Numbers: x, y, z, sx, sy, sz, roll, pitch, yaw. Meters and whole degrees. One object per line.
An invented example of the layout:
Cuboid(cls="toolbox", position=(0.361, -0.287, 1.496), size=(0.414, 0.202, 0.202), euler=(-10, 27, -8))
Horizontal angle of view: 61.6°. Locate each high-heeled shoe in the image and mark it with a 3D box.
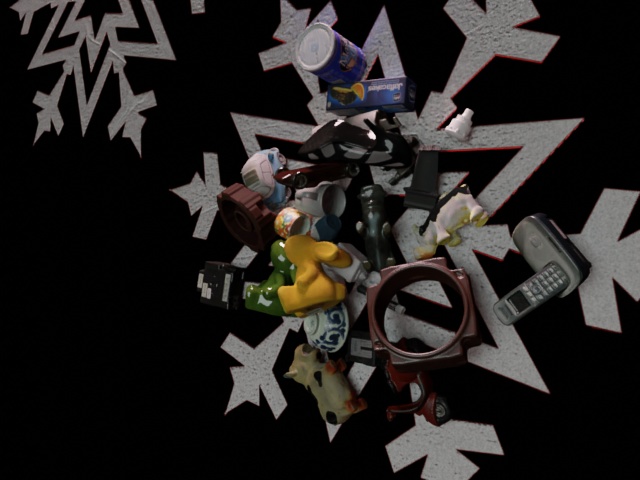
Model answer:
Cuboid(cls="high-heeled shoe", position=(0.074, -0.184, 1.143), size=(0.249, 0.145, 0.086), euler=(-10, 48, 49))

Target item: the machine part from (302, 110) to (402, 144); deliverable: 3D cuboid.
Cuboid(cls="machine part", position=(0.068, -0.234, 1.197), size=(0.243, 0.079, 0.079), euler=(-8, 82, 33))

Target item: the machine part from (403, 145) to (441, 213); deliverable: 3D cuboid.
Cuboid(cls="machine part", position=(0.213, -0.127, 1.098), size=(0.084, 0.039, 0.138), euler=(19, 111, 26))

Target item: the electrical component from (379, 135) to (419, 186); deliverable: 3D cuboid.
Cuboid(cls="electrical component", position=(0.169, -0.175, 1.142), size=(0.102, 0.045, 0.078), euler=(-37, 66, 27))

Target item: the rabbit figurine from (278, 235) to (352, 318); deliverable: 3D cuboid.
Cuboid(cls="rabbit figurine", position=(-0.021, 0.060, 1.128), size=(0.162, 0.121, 0.173), euler=(-28, 63, 20))

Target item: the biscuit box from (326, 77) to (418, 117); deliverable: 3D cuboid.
Cuboid(cls="biscuit box", position=(0.112, -0.314, 1.183), size=(0.203, 0.059, 0.062), euler=(5, 89, 34))

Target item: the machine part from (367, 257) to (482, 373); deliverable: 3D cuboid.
Cuboid(cls="machine part", position=(0.196, 0.143, 1.028), size=(0.201, 0.087, 0.201), euler=(-12, 63, 17))

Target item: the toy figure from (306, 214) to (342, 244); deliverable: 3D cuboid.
Cuboid(cls="toy figure", position=(-0.002, -0.005, 1.209), size=(0.154, 0.058, 0.064), euler=(131, 151, -53))

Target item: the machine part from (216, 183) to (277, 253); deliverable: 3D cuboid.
Cuboid(cls="machine part", position=(-0.177, -0.054, 1.311), size=(0.180, 0.056, 0.179), euler=(35, 147, 26))

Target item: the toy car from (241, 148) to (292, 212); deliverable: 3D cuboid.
Cuboid(cls="toy car", position=(-0.142, -0.149, 1.319), size=(0.109, 0.103, 0.161), euler=(-24, 71, 32))

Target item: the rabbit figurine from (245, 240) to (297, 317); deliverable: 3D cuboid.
Cuboid(cls="rabbit figurine", position=(-0.086, 0.088, 1.249), size=(0.159, 0.121, 0.170), euler=(14, 97, 27))

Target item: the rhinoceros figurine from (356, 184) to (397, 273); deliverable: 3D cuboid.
Cuboid(cls="rhinoceros figurine", position=(0.122, -0.023, 1.130), size=(0.073, 0.112, 0.190), euler=(-8, 94, 17))

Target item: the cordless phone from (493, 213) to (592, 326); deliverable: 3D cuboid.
Cuboid(cls="cordless phone", position=(0.371, 0.056, 0.966), size=(0.184, 0.088, 0.147), euler=(-45, 64, 28))

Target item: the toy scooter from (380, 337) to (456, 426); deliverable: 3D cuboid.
Cuboid(cls="toy scooter", position=(0.176, 0.294, 1.081), size=(0.135, 0.075, 0.184), euler=(-31, 73, 23))

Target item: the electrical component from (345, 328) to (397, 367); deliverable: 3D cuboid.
Cuboid(cls="electrical component", position=(0.115, 0.232, 1.145), size=(0.119, 0.047, 0.074), euler=(6, 90, 36))

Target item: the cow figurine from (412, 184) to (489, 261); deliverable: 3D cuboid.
Cuboid(cls="cow figurine", position=(0.241, -0.034, 1.068), size=(0.167, 0.068, 0.098), euler=(-39, 60, 22))

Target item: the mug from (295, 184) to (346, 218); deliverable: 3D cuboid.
Cuboid(cls="mug", position=(-0.014, -0.089, 1.228), size=(0.107, 0.109, 0.080), euler=(4, 88, 46))

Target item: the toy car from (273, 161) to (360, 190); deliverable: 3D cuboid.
Cuboid(cls="toy car", position=(-0.006, -0.142, 1.175), size=(0.089, 0.202, 0.053), euler=(26, 126, 51))

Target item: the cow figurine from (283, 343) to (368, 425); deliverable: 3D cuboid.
Cuboid(cls="cow figurine", position=(0.003, 0.318, 1.196), size=(0.127, 0.085, 0.195), euler=(-40, 66, 18))

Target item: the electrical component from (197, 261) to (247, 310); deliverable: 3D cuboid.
Cuboid(cls="electrical component", position=(-0.261, 0.115, 1.405), size=(0.134, 0.058, 0.114), euler=(11, 91, 35))
